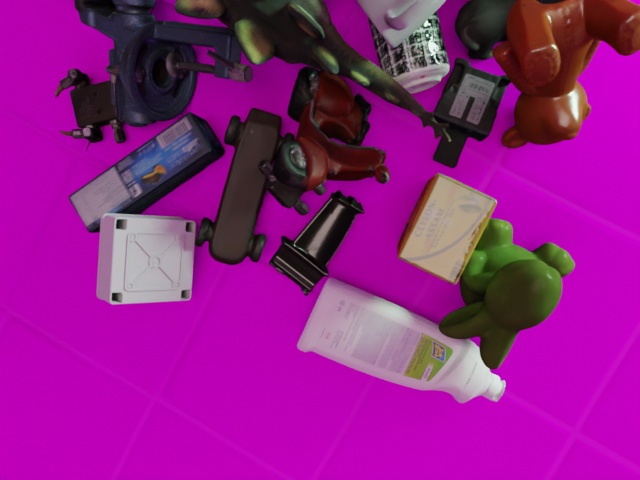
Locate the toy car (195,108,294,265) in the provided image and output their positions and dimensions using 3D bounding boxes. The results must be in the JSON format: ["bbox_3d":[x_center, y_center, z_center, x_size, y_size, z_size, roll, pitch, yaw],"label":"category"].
[{"bbox_3d":[-0.097,-0.066,0.694,0.089,0.053,0.202,15,94,-8],"label":"toy car"}]

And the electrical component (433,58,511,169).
[{"bbox_3d":[0.173,-0.150,0.654,0.075,0.048,0.119,26,95,7],"label":"electrical component"}]

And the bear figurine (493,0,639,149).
[{"bbox_3d":[0.250,-0.159,0.565,0.120,0.132,0.195,-15,135,7],"label":"bear figurine"}]

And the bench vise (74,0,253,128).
[{"bbox_3d":[-0.183,-0.241,0.655,0.241,0.129,0.223,16,103,24],"label":"bench vise"}]

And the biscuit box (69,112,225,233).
[{"bbox_3d":[-0.225,-0.086,0.708,0.203,0.063,0.059,-32,88,8],"label":"biscuit box"}]

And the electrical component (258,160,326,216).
[{"bbox_3d":[-0.034,-0.076,0.672,0.063,0.021,0.094,-51,124,-11],"label":"electrical component"}]

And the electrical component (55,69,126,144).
[{"bbox_3d":[-0.309,-0.178,0.724,0.078,0.045,0.102,-6,92,10],"label":"electrical component"}]

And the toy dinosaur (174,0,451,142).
[{"bbox_3d":[-0.054,-0.254,0.585,0.471,0.199,0.105,28,123,-7],"label":"toy dinosaur"}]

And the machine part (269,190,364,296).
[{"bbox_3d":[-0.001,-0.002,0.692,0.084,0.039,0.139,41,100,10],"label":"machine part"}]

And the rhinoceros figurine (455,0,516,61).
[{"bbox_3d":[0.246,-0.272,0.605,0.190,0.112,0.073,-17,88,17],"label":"rhinoceros figurine"}]

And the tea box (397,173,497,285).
[{"bbox_3d":[0.135,-0.016,0.604,0.068,0.169,0.098,26,95,5],"label":"tea box"}]

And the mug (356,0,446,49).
[{"bbox_3d":[0.094,-0.258,0.544,0.107,0.110,0.080,-37,118,19],"label":"mug"}]

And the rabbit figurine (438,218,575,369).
[{"bbox_3d":[0.202,0.055,0.597,0.121,0.170,0.159,37,97,6],"label":"rabbit figurine"}]

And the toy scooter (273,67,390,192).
[{"bbox_3d":[0.023,-0.125,0.642,0.135,0.075,0.184,14,57,-9],"label":"toy scooter"}]
